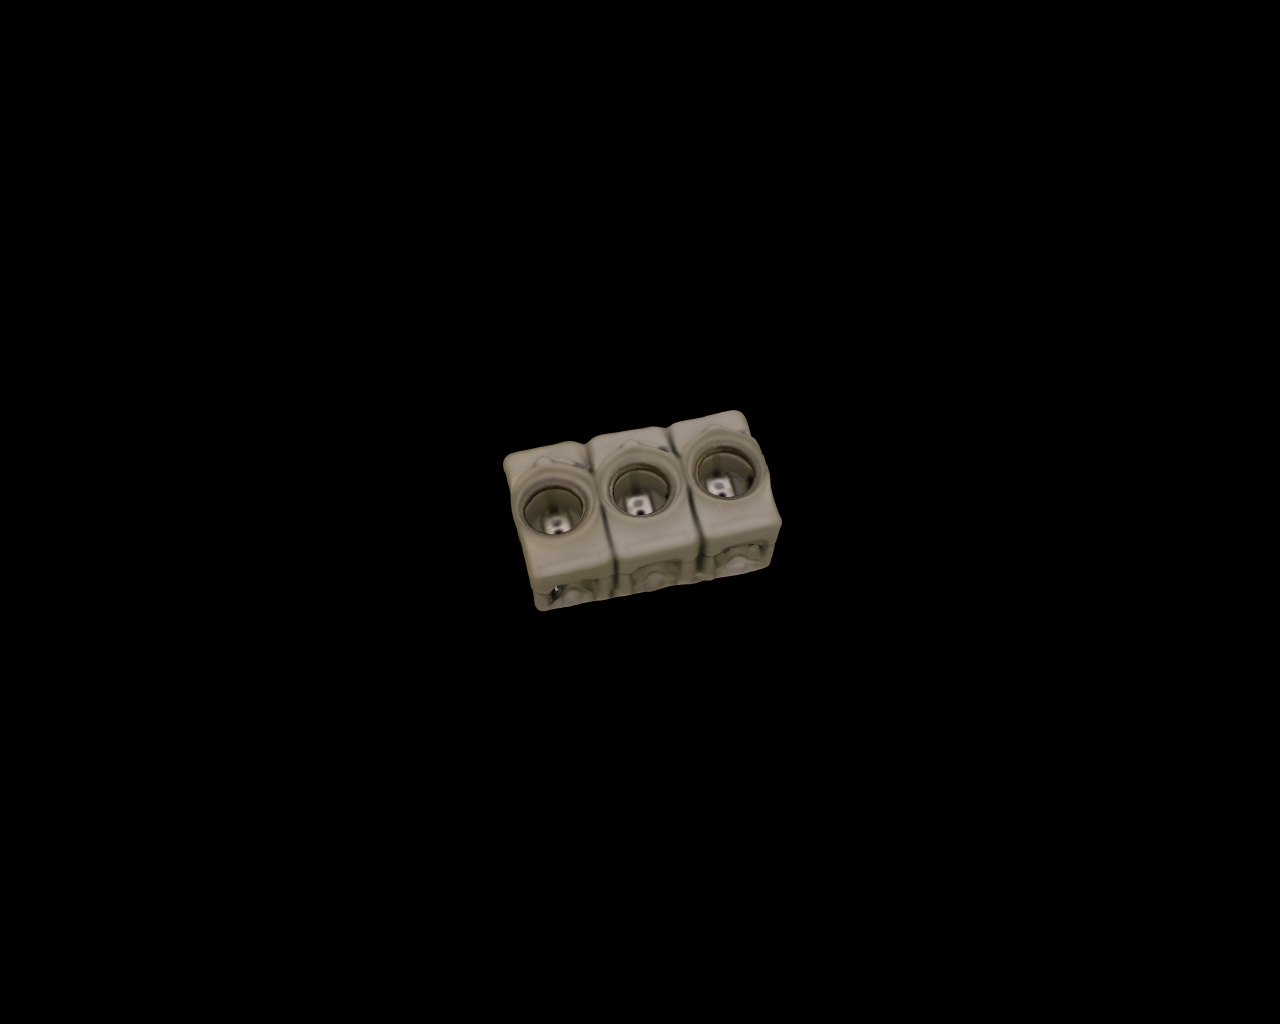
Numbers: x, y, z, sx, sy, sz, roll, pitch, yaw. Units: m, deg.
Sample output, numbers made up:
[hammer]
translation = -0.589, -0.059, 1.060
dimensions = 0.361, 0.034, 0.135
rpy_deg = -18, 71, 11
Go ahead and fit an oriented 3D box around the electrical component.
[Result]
[electrical component]
translation = 0.001, -0.003, 0.650
dimensions = 0.150, 0.089, 0.061
rpy_deg = -11, -30, -6
